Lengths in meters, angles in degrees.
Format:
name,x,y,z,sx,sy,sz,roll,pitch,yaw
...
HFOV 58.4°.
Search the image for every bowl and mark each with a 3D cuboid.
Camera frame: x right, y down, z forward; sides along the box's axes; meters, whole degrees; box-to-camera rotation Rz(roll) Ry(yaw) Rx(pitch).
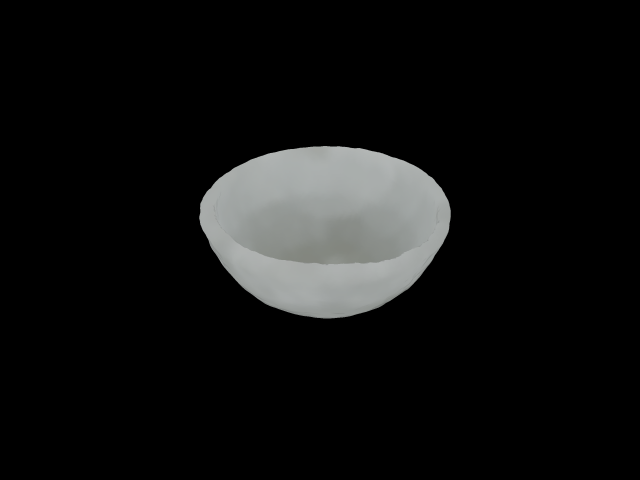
name,x,y,z,sx,sy,sz,roll,pitch,yaw
bowl,0.004,0.001,0.400,0.167,0.075,0.167,0,34,0
